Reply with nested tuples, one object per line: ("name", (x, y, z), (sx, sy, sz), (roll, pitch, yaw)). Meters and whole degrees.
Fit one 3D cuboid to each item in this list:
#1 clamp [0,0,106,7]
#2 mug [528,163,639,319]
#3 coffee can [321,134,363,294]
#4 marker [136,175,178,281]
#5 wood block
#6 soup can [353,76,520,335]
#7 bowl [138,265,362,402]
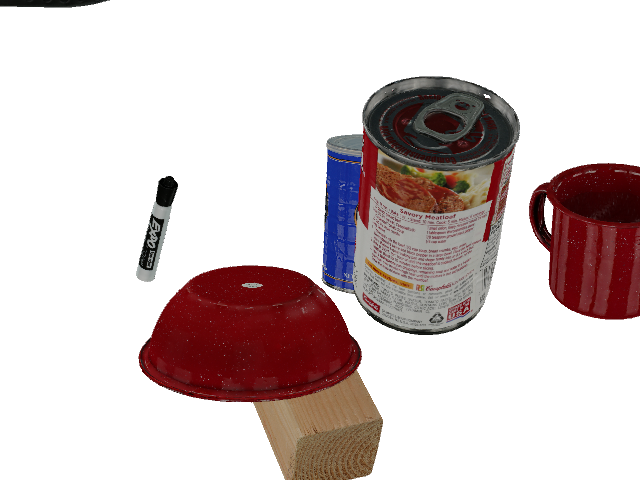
("clamp", (-0.115, -0.158, 0.593), (0.171, 0.039, 0.120), (-10, 25, -26))
("mug", (0.196, -0.002, 0.758), (0.093, 0.081, 0.117), (-27, 38, -35))
("coffee can", (0.054, -0.027, 1.045), (0.103, 0.140, 0.103), (2, 14, -1))
("marker", (-0.158, -0.011, 1.032), (0.020, 0.121, 0.020), (13, 35, -10))
("wood block", (-0.020, 0.146, 1.110), (0.090, 0.090, 0.206), (-9, 43, -19))
("soup can", (0.051, -0.015, 0.492), (0.068, 0.102, 0.068), (1, 41, -1))
("bowl", (-0.050, 0.057, 0.765), (0.162, 0.055, 0.162), (1, 17, 0))
